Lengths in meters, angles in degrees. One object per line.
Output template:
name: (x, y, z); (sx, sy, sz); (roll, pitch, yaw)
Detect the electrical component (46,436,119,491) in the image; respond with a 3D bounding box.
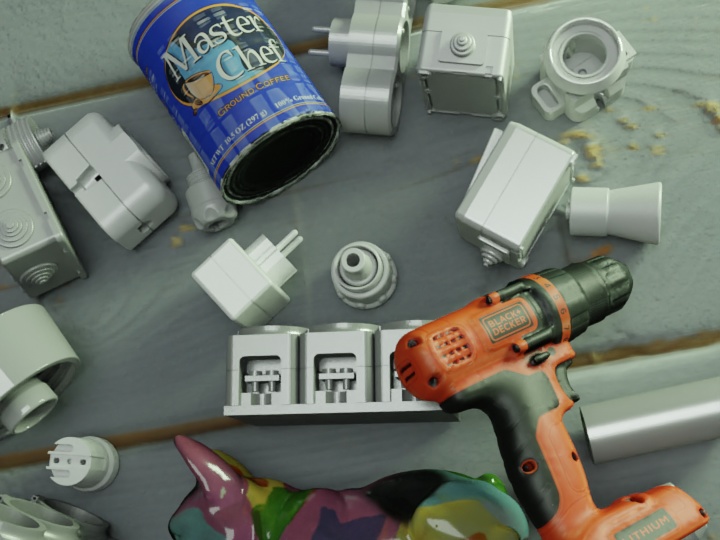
electrical component: (-0.202, 0.140, 0.781); (0.040, 0.046, 0.040); (-2, 77, 9)

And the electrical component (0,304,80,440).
electrical component: (-0.252, 0.083, 0.773); (0.108, 0.108, 0.060); (-43, 81, -2)

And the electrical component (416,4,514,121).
electrical component: (0.078, -0.155, 0.776); (0.062, 0.096, 0.061); (7, 78, 11)

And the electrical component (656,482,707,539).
electrical component: (0.193, 0.173, 0.709); (0.062, 0.043, 0.043); (-39, 74, 0)

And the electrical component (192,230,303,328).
electrical component: (-0.072, 0.000, 0.782); (0.077, 0.065, 0.047); (-43, 75, -3)

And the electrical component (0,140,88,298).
electrical component: (-0.251, -0.035, 0.803); (0.048, 0.099, 0.099); (-26, 74, -11)

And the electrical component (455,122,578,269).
electrical component: (0.105, -0.048, 0.765); (0.061, 0.061, 0.096); (29, 83, 14)

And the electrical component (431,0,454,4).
electrical component: (0.078, -0.231, 0.822); (0.062, 0.043, 0.043); (-19, 75, 3)

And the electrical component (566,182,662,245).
electrical component: (0.180, -0.041, 0.763); (0.065, 0.044, 0.044); (3, 77, 15)

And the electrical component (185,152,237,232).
electrical component: (-0.117, -0.061, 0.820); (0.035, 0.035, 0.061); (-22, 73, 4)

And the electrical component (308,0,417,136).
electrical component: (-0.002, -0.171, 0.816); (0.074, 0.052, 0.138); (6, 80, 11)

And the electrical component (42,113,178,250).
electrical component: (-0.187, -0.071, 0.823); (0.059, 0.053, 0.095); (-42, 74, -2)

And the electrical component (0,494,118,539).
electrical component: (-0.225, 0.191, 0.718); (0.089, 0.150, 0.061); (21, 82, 13)

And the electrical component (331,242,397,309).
electrical component: (0.000, 0.000, 0.771); (0.048, 0.062, 0.048); (-2, 77, 9)

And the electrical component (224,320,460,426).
electrical component: (-0.009, 0.072, 0.742); (0.150, 0.089, 0.061); (-3, 77, 9)

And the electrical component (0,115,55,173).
electrical component: (-0.278, -0.088, 0.848); (0.081, 0.043, 0.043); (-29, 74, 2)

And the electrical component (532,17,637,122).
electrical component: (0.162, -0.148, 0.781); (0.078, 0.057, 0.058); (-33, 74, 1)
